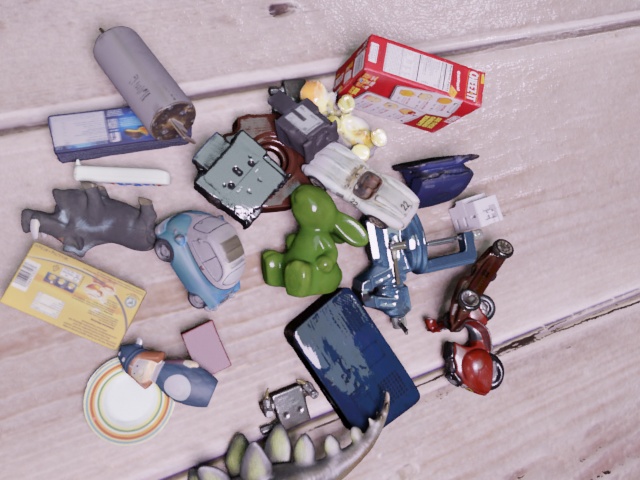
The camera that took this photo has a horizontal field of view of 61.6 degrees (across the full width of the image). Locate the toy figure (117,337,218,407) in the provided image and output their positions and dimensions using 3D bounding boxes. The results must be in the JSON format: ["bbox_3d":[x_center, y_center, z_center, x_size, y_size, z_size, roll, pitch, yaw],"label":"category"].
[{"bbox_3d":[-0.226,0.193,0.781,0.154,0.057,0.064,23,68,-1],"label":"toy figure"}]

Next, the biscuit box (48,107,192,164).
[{"bbox_3d":[-0.303,-0.168,0.829,0.203,0.063,0.059,-12,87,-19],"label":"biscuit box"}]

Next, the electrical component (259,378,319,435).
[{"bbox_3d":[-0.052,0.265,0.868,0.102,0.045,0.078,-11,86,-18],"label":"electrical component"}]

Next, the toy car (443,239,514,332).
[{"bbox_3d":[0.269,0.076,0.927,0.053,0.089,0.202,37,57,14],"label":"toy car"}]

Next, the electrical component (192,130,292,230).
[{"bbox_3d":[-0.128,-0.098,0.826,0.134,0.058,0.115,39,75,-9],"label":"electrical component"}]

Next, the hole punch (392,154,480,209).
[{"bbox_3d":[0.203,-0.104,0.960,0.142,0.116,0.092,-9,95,-18],"label":"hole punch"}]

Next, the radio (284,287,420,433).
[{"bbox_3d":[0.051,0.204,0.895,0.131,0.073,0.229,-35,93,-17],"label":"radio"}]

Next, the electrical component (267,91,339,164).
[{"bbox_3d":[-0.035,-0.186,0.859,0.119,0.047,0.075,39,70,24],"label":"electrical component"}]

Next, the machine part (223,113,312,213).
[{"bbox_3d":[-0.085,-0.129,0.899,0.179,0.056,0.179,2,84,-17],"label":"machine part"}]

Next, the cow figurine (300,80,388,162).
[{"bbox_3d":[0.036,-0.205,0.926,0.167,0.098,0.068,45,92,-3],"label":"cow figurine"}]

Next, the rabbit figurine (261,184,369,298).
[{"bbox_3d":[-0.002,-0.003,0.862,0.159,0.121,0.170,0,99,-28],"label":"rabbit figurine"}]

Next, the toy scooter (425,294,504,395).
[{"bbox_3d":[0.252,0.186,0.959,0.135,0.075,0.184,1,80,-18],"label":"toy scooter"}]

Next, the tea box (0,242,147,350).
[{"bbox_3d":[-0.351,0.082,0.781,0.169,0.068,0.098,29,76,-14],"label":"tea box"}]

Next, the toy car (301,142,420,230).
[{"bbox_3d":[0.064,-0.089,0.865,0.202,0.056,0.073,34,74,7],"label":"toy car"}]

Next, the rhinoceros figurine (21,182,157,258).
[{"bbox_3d":[-0.338,-0.029,0.802,0.190,0.073,0.112,8,92,-18],"label":"rhinoceros figurine"}]

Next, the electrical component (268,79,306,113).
[{"bbox_3d":[-0.042,-0.248,0.943,0.094,0.021,0.063,-10,87,-19],"label":"electrical component"}]

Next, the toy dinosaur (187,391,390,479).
[{"bbox_3d":[-0.080,0.390,0.800,0.471,0.105,0.198,-24,90,-11],"label":"toy dinosaur"}]

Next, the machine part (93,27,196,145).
[{"bbox_3d":[-0.257,-0.228,0.785,0.079,0.079,0.243,-32,72,-18],"label":"machine part"}]

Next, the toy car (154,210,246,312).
[{"bbox_3d":[-0.167,0.022,0.814,0.109,0.103,0.161,-33,97,-52],"label":"toy car"}]

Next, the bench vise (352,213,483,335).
[{"bbox_3d":[0.173,0.036,0.926,0.241,0.129,0.223,-11,83,-10],"label":"bench vise"}]
